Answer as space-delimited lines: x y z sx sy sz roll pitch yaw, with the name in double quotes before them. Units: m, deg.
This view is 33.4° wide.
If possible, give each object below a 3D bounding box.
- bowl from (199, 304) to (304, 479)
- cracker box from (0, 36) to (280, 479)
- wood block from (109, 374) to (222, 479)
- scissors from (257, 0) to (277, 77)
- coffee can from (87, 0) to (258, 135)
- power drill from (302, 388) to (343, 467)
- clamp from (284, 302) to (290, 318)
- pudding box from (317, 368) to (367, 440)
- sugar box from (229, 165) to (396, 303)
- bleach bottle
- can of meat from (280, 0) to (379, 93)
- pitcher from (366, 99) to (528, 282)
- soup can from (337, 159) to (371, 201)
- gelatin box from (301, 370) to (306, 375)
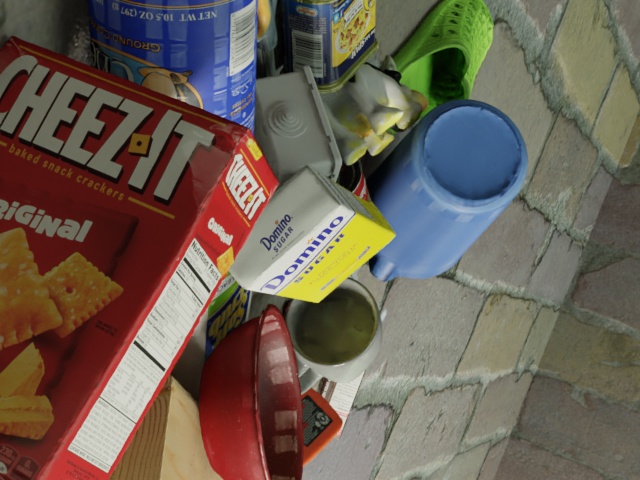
"bowl" -0.054 0.132 0.824 0.162 0.055 0.162 -7 90 -81
"cracker box" -0.146 0.014 0.558 0.213 0.164 0.072 -61 159 -16
"wood block" -0.128 0.178 0.824 0.206 0.091 0.090 65 26 -61
"scissors" -0.036 -0.173 0.799 0.201 0.016 0.096 39 66 -84
"coffee can" -0.089 -0.110 0.656 0.102 0.103 0.140 -44 148 -45
"power drill" -0.071 0.227 0.999 0.188 0.057 0.184 -49 174 37
"clamp" -0.016 0.128 1.144 0.120 0.039 0.171 -65 155 -20
"pudding box" 0.023 0.138 1.094 0.113 0.039 0.090 -63 172 -73
"sugar box" -0.005 0.001 0.816 0.093 0.048 0.176 -42 166 9
"bleach bottle" -0.091 0.056 0.867 0.102 0.068 0.251 -48 153 -41
"can of meat" 0.008 -0.183 0.876 0.102 0.057 0.084 -51 151 -42
"pitcher" 0.121 -0.057 1.050 0.243 0.145 0.149 122 -43 -74
"soup can" 0.014 -0.038 1.014 0.068 0.069 0.102 -60 158 -19
"gelatin box" -0.042 0.109 1.014 0.089 0.073 0.030 -18 127 -63
